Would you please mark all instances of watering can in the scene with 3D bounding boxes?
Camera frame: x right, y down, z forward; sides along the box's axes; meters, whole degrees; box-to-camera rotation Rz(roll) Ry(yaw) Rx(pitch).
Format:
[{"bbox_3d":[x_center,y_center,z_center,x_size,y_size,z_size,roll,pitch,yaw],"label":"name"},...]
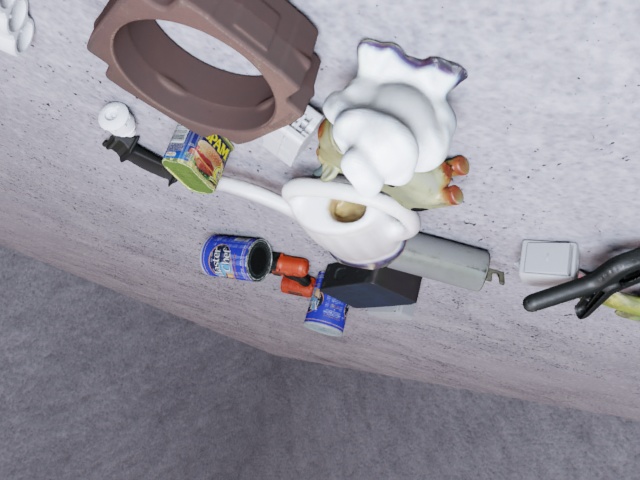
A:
[{"bbox_3d":[0.003,-0.042,0.831,0.348,0.105,0.221,10,161,29],"label":"watering can"}]

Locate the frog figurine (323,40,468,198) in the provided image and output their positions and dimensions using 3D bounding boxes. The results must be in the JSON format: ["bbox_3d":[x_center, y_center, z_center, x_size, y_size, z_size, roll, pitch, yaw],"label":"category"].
[{"bbox_3d":[0.067,-0.104,0.517,0.136,0.162,0.121,25,159,-21],"label":"frog figurine"}]

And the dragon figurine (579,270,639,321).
[{"bbox_3d":[0.618,0.124,0.842,0.410,0.122,0.242,18,178,2],"label":"dragon figurine"}]
